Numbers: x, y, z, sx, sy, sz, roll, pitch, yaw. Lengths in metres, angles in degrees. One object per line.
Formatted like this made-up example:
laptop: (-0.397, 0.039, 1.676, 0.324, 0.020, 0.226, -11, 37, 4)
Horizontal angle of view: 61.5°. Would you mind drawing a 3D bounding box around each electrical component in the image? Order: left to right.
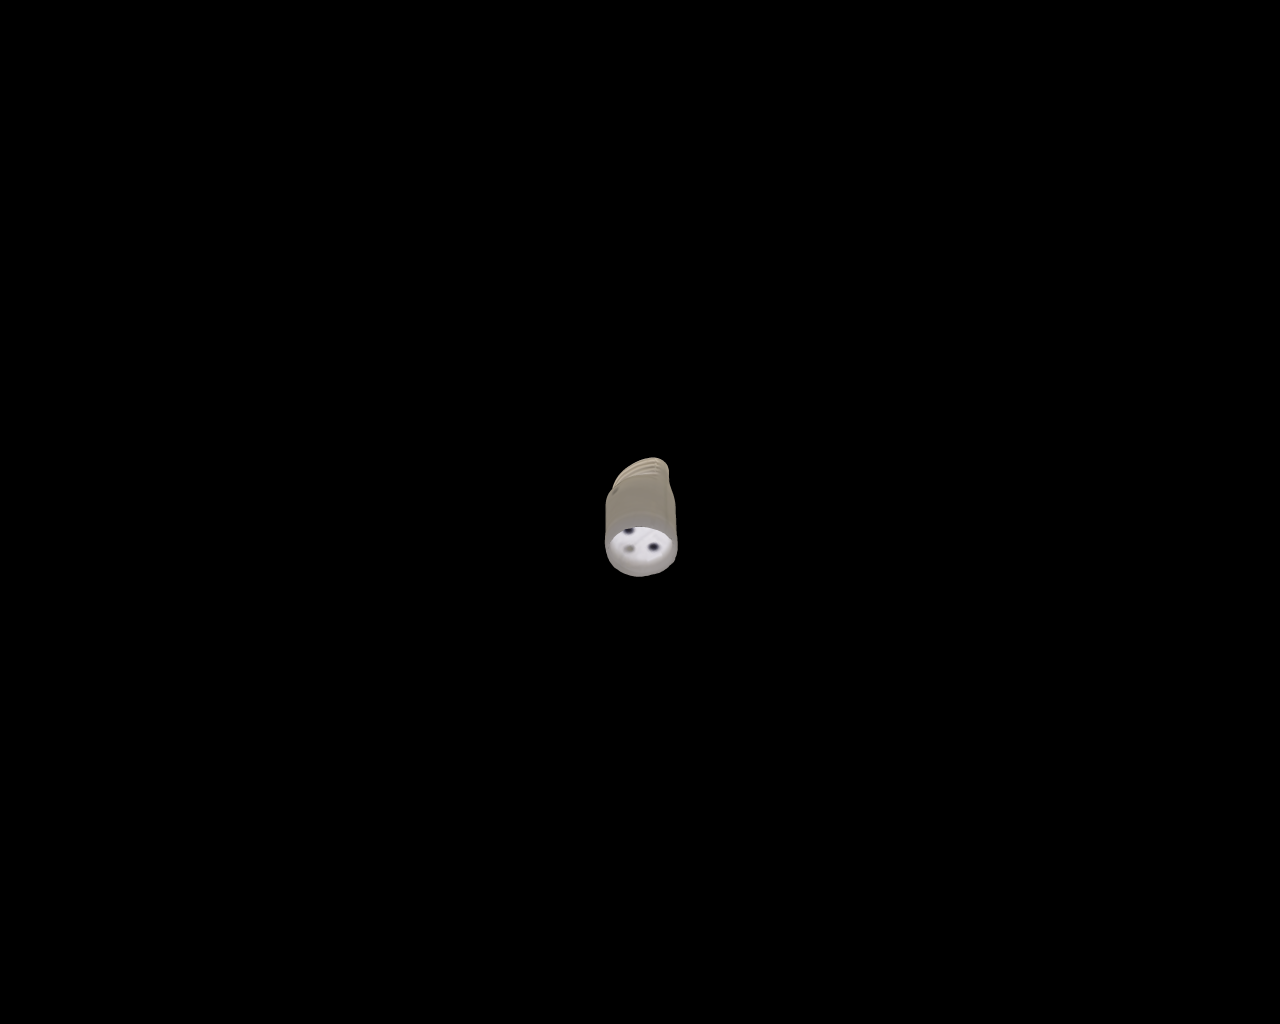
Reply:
electrical component: (0.001, -0.003, 0.650, 0.043, 0.043, 0.081, 0, 41, 0)
